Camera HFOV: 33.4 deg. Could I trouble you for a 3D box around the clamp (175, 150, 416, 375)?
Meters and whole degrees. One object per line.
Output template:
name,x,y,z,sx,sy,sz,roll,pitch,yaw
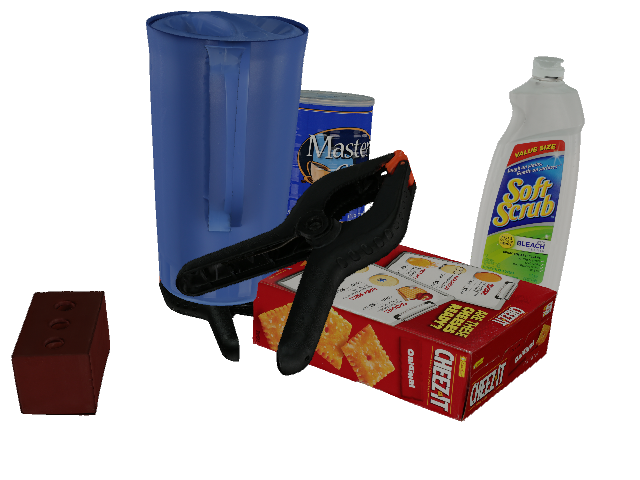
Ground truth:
clamp,0.003,0.010,0.677,0.120,0.171,0.039,46,-12,36

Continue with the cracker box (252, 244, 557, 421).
cracker box,0.073,0.069,0.935,0.214,0.072,0.163,17,25,32

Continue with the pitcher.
pitcher,-0.083,-0.068,0.908,0.145,0.243,0.148,20,27,36

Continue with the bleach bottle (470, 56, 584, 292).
bleach bottle,0.209,-0.061,1.090,0.103,0.251,0.068,9,20,15

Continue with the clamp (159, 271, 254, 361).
clamp,-0.113,0.074,1.192,0.210,0.036,0.164,19,23,29

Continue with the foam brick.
foam brick,-0.179,0.078,0.745,0.053,0.051,0.078,0,31,-3

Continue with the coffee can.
coffee can,0.002,-0.087,1.151,0.103,0.140,0.103,4,12,-1
